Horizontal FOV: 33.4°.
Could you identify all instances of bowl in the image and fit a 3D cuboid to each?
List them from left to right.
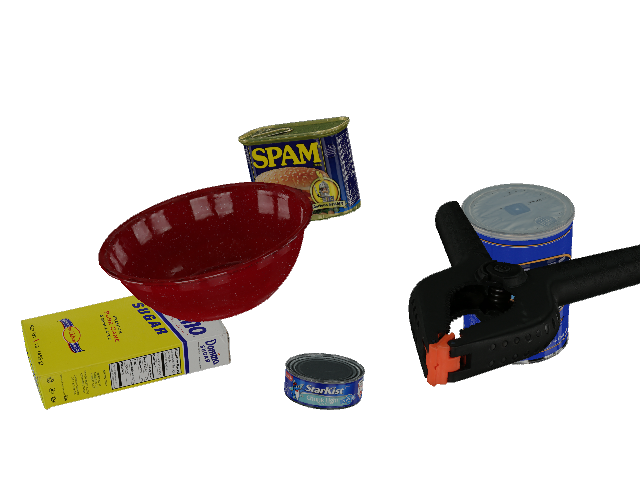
[{"bbox_3d":[-0.079,0.014,0.795,0.162,0.055,0.162,-11,25,5],"label":"bowl"}]

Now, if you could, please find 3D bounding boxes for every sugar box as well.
[{"bbox_3d":[-0.181,0.094,0.993,0.176,0.048,0.093,-15,36,-17],"label":"sugar box"}]

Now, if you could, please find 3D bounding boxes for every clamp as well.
[{"bbox_3d":[0.110,0.029,0.699,0.165,0.036,0.209,17,31,33],"label":"clamp"}]

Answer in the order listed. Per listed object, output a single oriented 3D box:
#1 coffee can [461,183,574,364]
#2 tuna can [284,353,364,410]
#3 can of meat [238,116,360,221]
[{"bbox_3d":[0.185,0.031,1.010,0.103,0.140,0.103,-4,29,2],"label":"coffee can"},{"bbox_3d":[0.004,0.151,1.150,0.086,0.034,0.086,5,13,-1],"label":"tuna can"},{"bbox_3d":[-0.017,-0.064,0.988,0.102,0.084,0.057,-4,18,24],"label":"can of meat"}]
